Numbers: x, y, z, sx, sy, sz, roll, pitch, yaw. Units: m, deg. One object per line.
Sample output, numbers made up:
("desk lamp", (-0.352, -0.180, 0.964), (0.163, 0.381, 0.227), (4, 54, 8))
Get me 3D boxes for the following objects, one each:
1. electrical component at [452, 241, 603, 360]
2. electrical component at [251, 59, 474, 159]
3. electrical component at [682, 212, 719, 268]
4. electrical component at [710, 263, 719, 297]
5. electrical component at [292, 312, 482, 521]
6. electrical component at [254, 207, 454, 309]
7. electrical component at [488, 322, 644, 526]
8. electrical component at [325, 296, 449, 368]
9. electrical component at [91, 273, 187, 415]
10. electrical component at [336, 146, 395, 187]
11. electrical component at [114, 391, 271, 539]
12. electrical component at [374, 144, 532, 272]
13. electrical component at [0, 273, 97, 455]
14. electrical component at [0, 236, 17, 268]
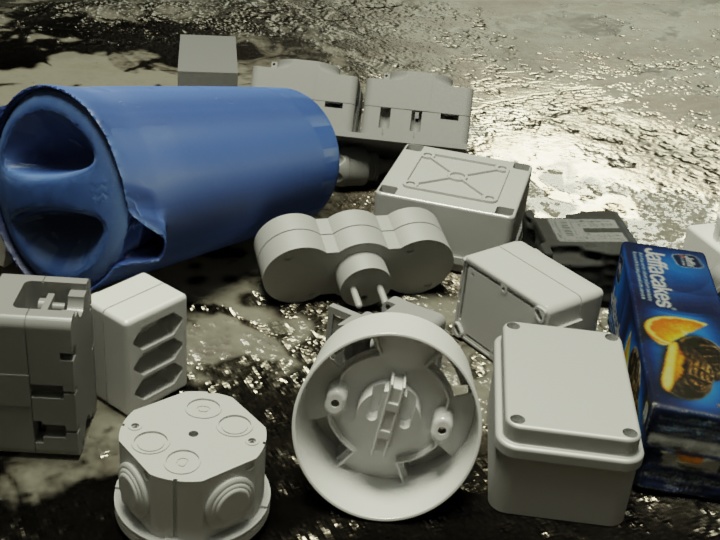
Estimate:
("electrical component", (0.116, 0.030, 0.705), (0.061, 0.061, 0.096), (-16, 35, -33))
("electrical component", (0.002, -0.138, 0.945), (0.186, 0.060, 0.105), (7, -1, 3))
("electrical component", (0.284, -0.021, 0.807), (0.047, 0.076, 0.065), (-6, 31, -19))
("electrical component", (0.277, 0.034, 0.730), (0.059, 0.053, 0.095), (-6, 31, -19))
("electrical component", (0.015, 0.075, 0.576), (0.099, 0.099, 0.064), (6, 23, 3))
("electrical component", (0.000, 0.000, 0.751), (0.138, 0.052, 0.073), (-4, 43, -16))
("electrical component", (0.113, 0.083, 0.612), (0.078, 0.057, 0.113), (7, 29, 3))
("electrical component", (0.020, 0.048, 0.677), (0.081, 0.042, 0.064), (22, 31, 27))
("electrical component", (-0.147, 0.037, 0.647), (0.077, 0.065, 0.047), (25, 35, 32))
("electrical component", (0.002, -0.090, 0.931), (0.061, 0.035, 0.035), (-2, 30, -18))
("electrical component", (-0.085, 0.104, 0.551), (0.080, 0.051, 0.080), (4, 29, -2))
("electrical component", (0.073, -0.049, 0.845), (0.109, 0.056, 0.108), (11, 30, 11))
("electrical component", (-0.179, 0.052, 0.590), (0.056, 0.089, 0.050), (4, 29, -3))
("electrical component", (-0.245, -0.054, 0.790), (0.063, 0.078, 0.121), (29, 33, 6))
